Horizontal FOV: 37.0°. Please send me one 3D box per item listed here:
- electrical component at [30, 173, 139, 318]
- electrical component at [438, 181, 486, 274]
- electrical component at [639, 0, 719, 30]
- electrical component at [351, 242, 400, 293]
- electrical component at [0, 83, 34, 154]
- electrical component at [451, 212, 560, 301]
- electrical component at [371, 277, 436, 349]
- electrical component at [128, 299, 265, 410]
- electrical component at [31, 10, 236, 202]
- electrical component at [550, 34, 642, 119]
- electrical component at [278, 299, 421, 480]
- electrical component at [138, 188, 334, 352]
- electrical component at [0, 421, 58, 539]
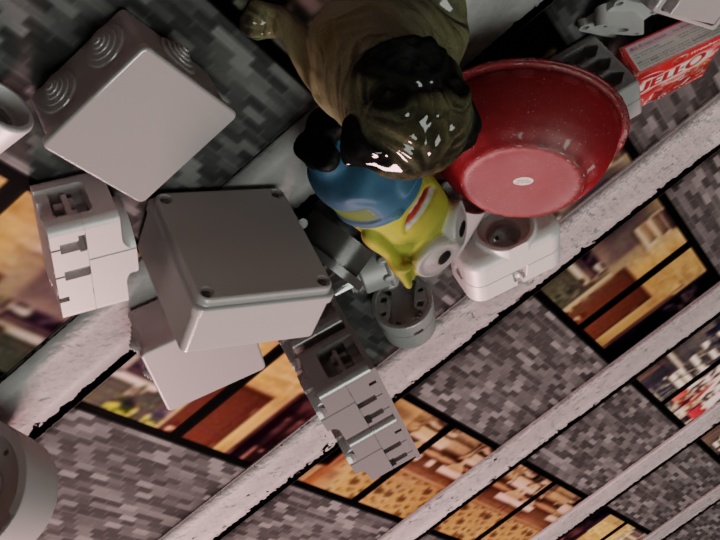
[{"bbox_3d":[-0.187,-0.018,0.737,0.056,0.050,0.089,-16,142,-20],"label":"electrical component"},{"bbox_3d":[0.071,-0.032,0.916,0.043,0.043,0.081,-2,136,-35],"label":"electrical component"},{"bbox_3d":[0.251,-0.221,0.803,0.096,0.061,0.061,3,133,-38],"label":"electrical component"},{"bbox_3d":[0.000,0.000,0.904,0.062,0.048,0.048,-21,144,0],"label":"electrical component"},{"bbox_3d":[-0.232,-0.077,0.642,0.065,0.044,0.044,-43,143,24],"label":"electrical component"},{"bbox_3d":[0.129,-0.022,0.961,0.095,0.053,0.059,-26,144,-8],"label":"electrical component"},{"bbox_3d":[0.041,0.039,0.973,0.055,0.055,0.047,-28,148,-5],"label":"electrical component"},{"bbox_3d":[-0.132,0.057,0.869,0.100,0.048,0.099,-24,144,-10],"label":"electrical component"},{"bbox_3d":[-0.142,-0.102,0.670,0.100,0.048,0.100,-40,144,13],"label":"electrical component"},{"bbox_3d":[0.187,-0.134,0.858,0.047,0.065,0.076,-31,145,-2],"label":"electrical component"},{"bbox_3d":[-0.014,0.105,0.966,0.060,0.105,0.186,-29,145,-3],"label":"electrical component"},{"bbox_3d":[-0.091,-0.002,0.777,0.109,0.108,0.056,-5,140,-32],"label":"electrical component"},{"bbox_3d":[-0.291,0.176,0.852,0.108,0.108,0.060,-35,151,5],"label":"electrical component"}]
